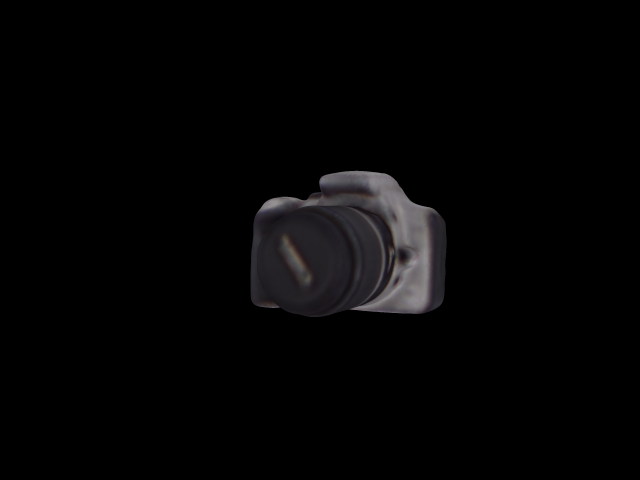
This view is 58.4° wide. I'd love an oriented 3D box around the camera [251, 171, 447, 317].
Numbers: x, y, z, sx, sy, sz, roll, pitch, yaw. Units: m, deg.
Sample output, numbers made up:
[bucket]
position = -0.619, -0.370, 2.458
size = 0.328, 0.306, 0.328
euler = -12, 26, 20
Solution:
[camera]
position = 0.004, 0.001, 0.400
size = 0.142, 0.101, 0.137
euler = 1, 3, 28
